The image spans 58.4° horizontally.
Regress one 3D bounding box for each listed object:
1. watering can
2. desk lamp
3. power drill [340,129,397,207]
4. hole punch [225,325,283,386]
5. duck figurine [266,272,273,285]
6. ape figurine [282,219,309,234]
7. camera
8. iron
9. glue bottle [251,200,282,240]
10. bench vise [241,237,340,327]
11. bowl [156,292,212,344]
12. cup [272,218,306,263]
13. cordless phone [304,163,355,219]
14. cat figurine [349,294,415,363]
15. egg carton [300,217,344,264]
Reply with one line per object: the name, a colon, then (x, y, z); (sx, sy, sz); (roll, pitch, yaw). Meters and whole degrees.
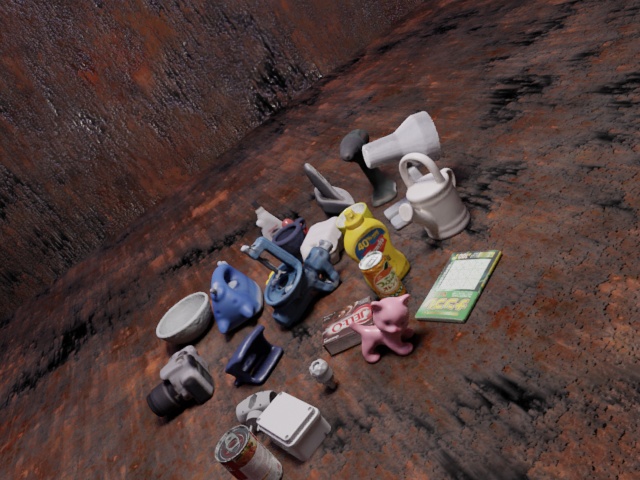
watering can: (0.233, -0.098, 1.219); (0.100, 0.194, 0.173); (-18, 29, 33)
desk lamp: (0.207, -0.170, 1.359); (0.203, 0.214, 0.117); (-34, 24, 3)
power drill: (0.124, -0.197, 1.523); (0.075, 0.209, 0.229); (-26, 26, 19)
hole punch: (-0.153, 0.244, 1.217); (0.100, 0.091, 0.109); (-11, 34, 43)
duck figurine: (-0.084, 0.108, 1.382); (0.104, 0.086, 0.077); (-16, 30, 35)
ape figurine: (-0.072, -0.023, 1.598); (0.078, 0.092, 0.076); (-38, 24, -7)
camera: (-0.324, 0.319, 1.288); (0.137, 0.101, 0.143); (-37, 24, -3)
iron: (-0.232, 0.123, 1.478); (0.118, 0.142, 0.258); (-32, 24, 8)
glue bottle: (-0.144, -0.044, 1.630); (0.078, 0.173, 0.037); (-40, 25, -11)
bench vise: (-0.072, 0.058, 1.295); (0.121, 0.220, 0.208); (-6, 38, 47)
bowl: (-0.349, 0.221, 1.529); (0.167, 0.075, 0.167); (-28, 25, 15)
cup: (-0.060, 0.006, 1.527); (0.091, 0.095, 0.118); (-5, 38, 48)
cordless phone: (0.013, -0.153, 1.613); (0.094, 0.185, 0.147); (-34, 24, 3)
cat figurine: (0.112, 0.148, 1.018); (0.127, 0.118, 0.067); (-22, 28, 27)
egg carton: (0.013, 0.005, 1.465); (0.107, 0.069, 0.150); (-20, 28, 30)
